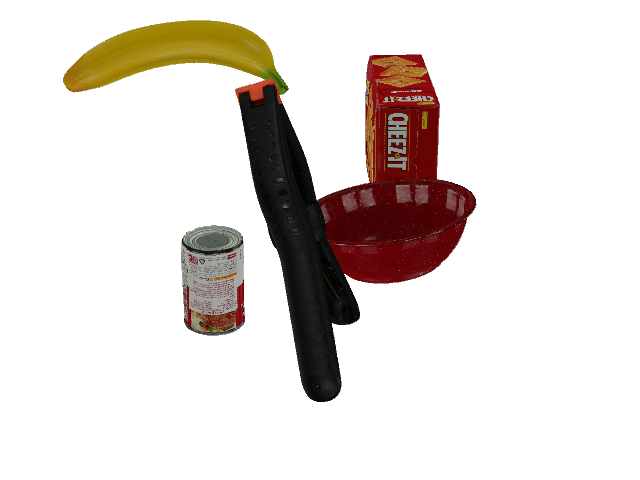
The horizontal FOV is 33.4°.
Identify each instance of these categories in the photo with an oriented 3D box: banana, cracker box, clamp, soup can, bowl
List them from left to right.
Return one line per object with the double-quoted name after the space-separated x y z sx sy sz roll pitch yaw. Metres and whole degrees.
-0.128 -0.165 0.950 0.197 0.069 0.037 -1 -33 -4 "banana"
-0.117 0.043 1.165 0.068 0.102 0.068 1 25 -1 "soup can"
-0.013 -0.008 0.745 0.036 0.210 0.164 -15 5 9 "clamp"
0.063 -0.004 0.968 0.162 0.055 0.162 -8 21 3 "bowl"
0.087 -0.101 1.178 0.072 0.164 0.213 -1 23 1 "cracker box"
